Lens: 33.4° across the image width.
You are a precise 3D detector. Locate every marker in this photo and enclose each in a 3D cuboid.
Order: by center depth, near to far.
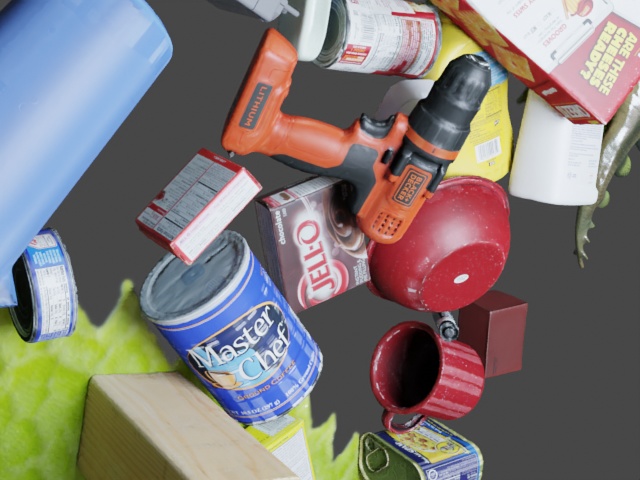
[{"bbox_3d":[0.122,0.080,1.043,0.020,0.121,0.020,0,95,3],"label":"marker"}]

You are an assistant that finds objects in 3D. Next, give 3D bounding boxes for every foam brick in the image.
[{"bbox_3d":[0.179,0.098,1.123,0.052,0.051,0.078,-8,111,-30],"label":"foam brick"}]

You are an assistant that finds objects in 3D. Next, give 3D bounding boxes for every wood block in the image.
[{"bbox_3d":[-0.113,0.188,0.861,0.090,0.206,0.091,2,106,-35],"label":"wood block"}]

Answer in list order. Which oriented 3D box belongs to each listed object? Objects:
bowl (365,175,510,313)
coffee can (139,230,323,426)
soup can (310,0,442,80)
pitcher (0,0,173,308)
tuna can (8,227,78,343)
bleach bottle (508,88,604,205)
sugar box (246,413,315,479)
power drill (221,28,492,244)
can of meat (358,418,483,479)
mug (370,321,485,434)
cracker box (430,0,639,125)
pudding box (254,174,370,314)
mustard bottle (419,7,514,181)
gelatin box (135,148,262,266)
[{"bbox_3d":[0.123,0.018,1.018,0.162,0.055,0.162,-17,138,-16],"label":"bowl"},{"bbox_3d":[-0.074,0.076,0.912,0.102,0.103,0.140,-43,125,-14],"label":"coffee can"},{"bbox_3d":[0.045,-0.177,0.923,0.102,0.069,0.068,0,106,-34],"label":"soup can"},{"bbox_3d":[-0.225,-0.087,0.747,0.242,0.145,0.149,-52,139,-12],"label":"pitcher"},{"bbox_3d":[-0.215,0.035,0.813,0.033,0.086,0.086,-11,112,-30],"label":"tuna can"},{"bbox_3d":[0.245,-0.162,1.028,0.102,0.068,0.251,-3,105,-52],"label":"bleach bottle"},{"bbox_3d":[-0.045,0.260,1.026,0.093,0.048,0.176,-31,125,-38],"label":"sugar box"},{"bbox_3d":[0.026,-0.100,0.875,0.187,0.057,0.185,24,118,-9],"label":"power drill"},{"bbox_3d":[0.103,0.226,1.088,0.083,0.102,0.057,-11,113,-33],"label":"can of meat"},{"bbox_3d":[0.105,0.145,1.069,0.081,0.093,0.117,22,100,-43],"label":"mug"},{"bbox_3d":[0.204,-0.228,0.926,0.213,0.072,0.164,38,87,-13],"label":"cracker box"},{"bbox_3d":[-0.006,0.001,0.971,0.089,0.039,0.113,-24,118,-25],"label":"pudding box"},{"bbox_3d":[0.136,-0.146,1.002,0.096,0.058,0.191,-23,118,-31],"label":"mustard bottle"},{"bbox_3d":[-0.101,-0.028,0.875,0.089,0.073,0.030,-49,126,-10],"label":"gelatin box"}]
